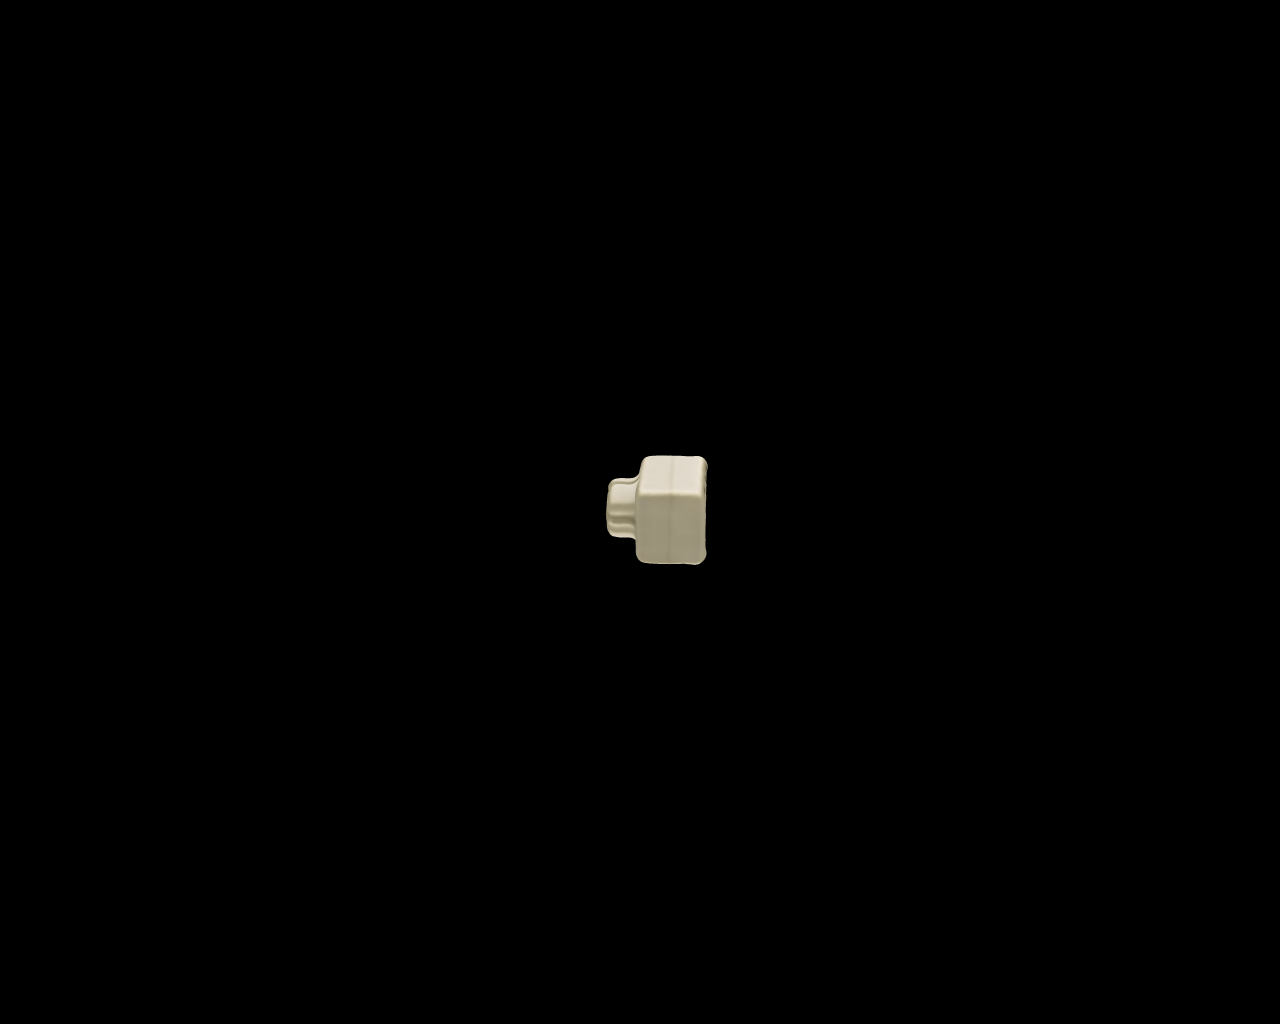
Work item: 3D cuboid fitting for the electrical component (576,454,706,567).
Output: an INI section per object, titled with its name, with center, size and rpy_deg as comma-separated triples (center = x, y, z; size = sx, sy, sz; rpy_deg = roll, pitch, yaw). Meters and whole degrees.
[electrical component]
center = 0.001, -0.003, 0.650
size = 0.077, 0.047, 0.066
rpy_deg = 1, 24, 3
